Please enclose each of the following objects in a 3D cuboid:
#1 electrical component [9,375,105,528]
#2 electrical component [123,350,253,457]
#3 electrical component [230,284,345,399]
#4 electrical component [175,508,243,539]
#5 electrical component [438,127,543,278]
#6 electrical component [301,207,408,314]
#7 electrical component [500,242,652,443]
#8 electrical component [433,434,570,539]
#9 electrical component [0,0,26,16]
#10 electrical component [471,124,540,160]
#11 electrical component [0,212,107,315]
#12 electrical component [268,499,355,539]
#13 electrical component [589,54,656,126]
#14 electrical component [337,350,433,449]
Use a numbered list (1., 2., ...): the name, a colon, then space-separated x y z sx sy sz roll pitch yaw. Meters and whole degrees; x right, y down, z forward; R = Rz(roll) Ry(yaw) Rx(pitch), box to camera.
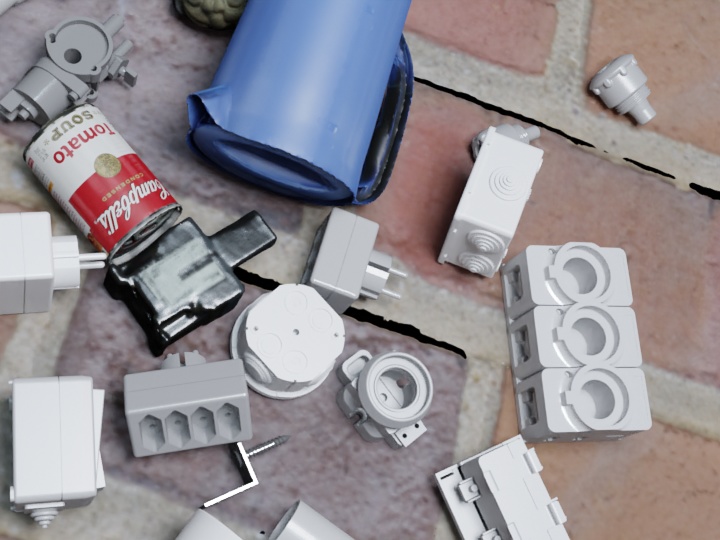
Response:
1. electrical component: -0.203 0.123 0.721 0.061 0.061 0.096 -1 72 -18
2. electrical component: -0.124 0.084 0.765 0.083 0.047 0.075 -8 40 -9
3. electrical component: -0.053 0.052 0.799 0.080 0.051 0.080 6 70 -16
4. electrical component: -0.087 0.215 0.705 0.108 0.108 0.060 42 71 -1
5. electrical component: 0.105 -0.051 0.860 0.048 0.099 0.099 21 66 4
6. electrical component: 0.000 0.000 0.836 0.077 0.047 0.065 21 67 -10
7. electrical component: 0.173 0.059 0.863 0.089 0.061 0.150 1 72 -17
8. electrical component: 0.118 0.191 0.800 0.079 0.063 0.121 -20 79 -23
9. electrical component: -0.276 -0.218 0.826 0.065 0.044 0.044 -39 87 -30
10. electrical component: 0.128 -0.109 0.922 0.061 0.035 0.035 -23 80 -26
11. electrical component: -0.216 -0.005 0.749 0.076 0.083 0.047 -4 73 -19
12. electrical component: -0.023 0.204 0.761 0.081 0.043 0.043 37 65 -3
13. electrical component: 0.242 -0.160 0.971 0.048 0.048 0.062 -41 94 -25
14. electrical component: 0.021 0.093 0.806 0.058 0.057 0.078 -35 85 -25
